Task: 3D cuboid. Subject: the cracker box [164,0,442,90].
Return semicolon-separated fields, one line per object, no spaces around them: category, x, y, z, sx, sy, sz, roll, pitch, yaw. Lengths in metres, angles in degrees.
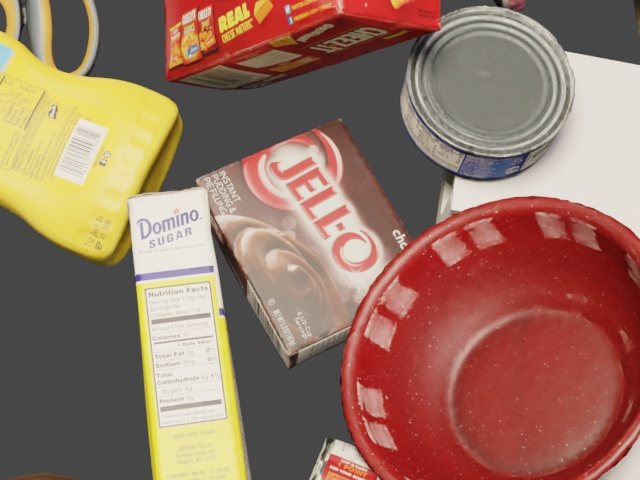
cracker box;-0.016;-0.198;0.557;0.071;0.164;0.214;2;84;-36

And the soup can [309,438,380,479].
soup can;0.038;0.144;0.512;0.102;0.068;0.068;22;69;4

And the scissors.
scissors;-0.183;-0.182;0.619;0.096;0.016;0.202;-16;87;-1

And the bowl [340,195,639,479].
bowl;0.092;0.061;0.506;0.162;0.055;0.162;-18;51;23

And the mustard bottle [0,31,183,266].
mustard bottle;-0.179;-0.063;0.577;0.191;0.058;0.096;22;80;4

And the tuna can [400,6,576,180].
tuna can;0.085;-0.075;0.549;0.086;0.034;0.086;1;69;-4

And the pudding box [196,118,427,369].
pudding box;-0.004;0.001;0.577;0.090;0.039;0.113;-25;74;-14

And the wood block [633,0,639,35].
wood block;0.301;-0.160;0.634;0.206;0.090;0.091;-2;70;-5

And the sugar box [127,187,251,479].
sugar box;-0.063;0.073;0.518;0.048;0.093;0.176;-9;70;-8

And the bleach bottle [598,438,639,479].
bleach bottle;0.164;0.117;0.509;0.102;0.068;0.251;36;90;5
